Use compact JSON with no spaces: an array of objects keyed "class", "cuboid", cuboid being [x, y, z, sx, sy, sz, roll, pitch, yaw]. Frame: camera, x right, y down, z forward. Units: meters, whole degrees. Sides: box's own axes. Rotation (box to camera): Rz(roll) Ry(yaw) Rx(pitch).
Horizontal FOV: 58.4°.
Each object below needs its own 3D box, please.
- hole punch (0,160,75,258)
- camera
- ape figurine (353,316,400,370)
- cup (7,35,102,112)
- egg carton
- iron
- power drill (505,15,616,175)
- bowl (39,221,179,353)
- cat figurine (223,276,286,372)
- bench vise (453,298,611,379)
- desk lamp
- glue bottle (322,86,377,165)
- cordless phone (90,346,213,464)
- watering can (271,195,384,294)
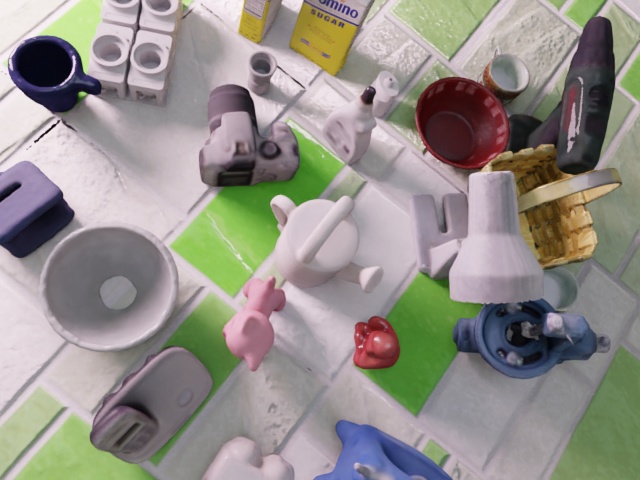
[{"class":"hole punch","cuboid":[-0.393,-0.045,0.737,0.101,0.091,0.109,44,71,2]},{"class":"camera","cuboid":[-0.106,-0.156,0.827,0.143,0.100,0.137,-5,77,-14]},{"class":"ape figurine","cuboid":[0.081,0.146,0.793,0.076,0.092,0.078,43,71,1]},{"class":"cup","cuboid":[-0.354,-0.214,0.789,0.118,0.095,0.092,18,72,-7]},{"class":"egg carton","cuboid":[-0.105,0.330,0.714,0.107,0.069,0.150,30,71,-3]},{"class":"iron","cuboid":[0.128,0.329,0.729,0.258,0.141,0.119,27,71,-5]},{"class":"power drill","cuboid":[0.373,-0.197,0.890,0.076,0.208,0.230,10,73,-10]},{"class":"bowl","cuboid":[-0.267,0.065,0.745,0.167,0.074,0.167,3,75,-12]},{"class":"cat figurine","cuboid":[-0.085,0.106,0.753,0.067,0.117,0.128,23,72,-5]},{"class":"bench vise","cuboid":[0.314,0.119,0.786,0.208,0.219,0.121,-10,78,-15]},{"class":"desk lamp","cuboid":[0.211,0.002,0.797,0.118,0.213,0.203,-4,76,-13]},{"class":"glue bottle","cuboid":[0.051,-0.174,0.829,0.037,0.173,0.078,-34,85,-18]},{"class":"cordless phone","cuboid":[-0.197,0.191,0.669,0.094,0.185,0.148,41,71,1]},{"class":"watering can","cuboid":[0.008,0.001,0.762,0.173,0.194,0.101,21,72,-6]}]
